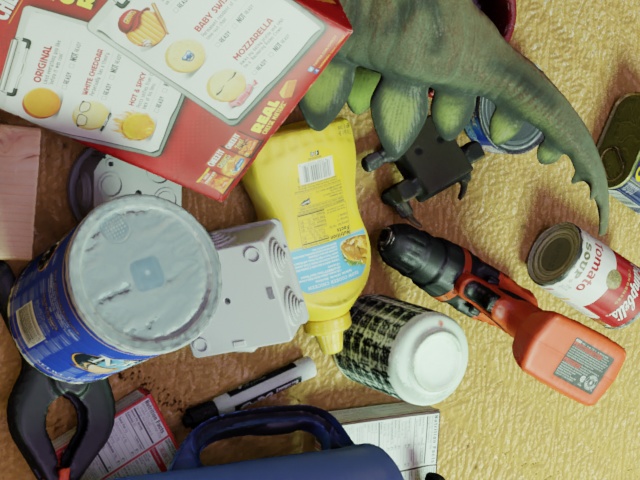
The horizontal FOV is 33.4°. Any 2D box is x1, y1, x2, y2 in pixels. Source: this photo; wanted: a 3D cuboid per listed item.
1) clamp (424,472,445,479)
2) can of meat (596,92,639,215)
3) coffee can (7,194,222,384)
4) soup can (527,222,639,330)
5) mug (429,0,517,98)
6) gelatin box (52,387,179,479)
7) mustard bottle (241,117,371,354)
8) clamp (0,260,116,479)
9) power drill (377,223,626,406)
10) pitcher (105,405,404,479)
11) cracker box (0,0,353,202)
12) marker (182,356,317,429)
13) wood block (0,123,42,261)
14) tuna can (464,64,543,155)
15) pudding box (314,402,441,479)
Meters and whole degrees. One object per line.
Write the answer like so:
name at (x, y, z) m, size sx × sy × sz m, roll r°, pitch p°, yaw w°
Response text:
clamp at (0.072, 0.316, 0.953) m, size 0.164 × 0.036 × 0.210 m, roll -29°, pitch 122°, yaw -4°
can of meat at (0.318, -0.080, 1.040) m, size 0.083 × 0.058 × 0.102 m, roll 28°, pitch 83°, yaw -31°
coffee can at (-0.141, 0.037, 0.718) m, size 0.102 × 0.141 × 0.103 m, roll 9°, pitch 71°, yaw -29°
soup can at (0.255, 0.034, 1.012) m, size 0.102 × 0.069 × 0.068 m, roll 30°, pitch 82°, yaw -27°
mug at (0.101, -0.177, 0.894) m, size 0.093 × 0.082 × 0.117 m, roll 4°, pitch 94°, yaw -29°
gelatin box at (-0.156, 0.168, 0.827) m, size 0.089 × 0.030 × 0.073 m, roll -32°, pitch 109°, yaw -21°
mustard bottle at (-0.006, 0.001, 0.871) m, size 0.096 × 0.058 × 0.191 m, roll -18°, pitch 104°, yaw -31°
clamp at (-0.179, 0.097, 0.787) m, size 0.120 × 0.039 × 0.171 m, roll -3°, pitch 84°, yaw -25°
power drill at (0.150, 0.056, 0.892) m, size 0.184 × 0.188 × 0.057 m, roll 26°, pitch 99°, yaw -31°
pitcher at (-0.062, 0.216, 0.795) m, size 0.242 × 0.149 × 0.145 m, roll 2°, pitch 102°, yaw -26°
cracker box at (-0.113, -0.137, 0.705) m, size 0.213 × 0.072 × 0.164 m, roll 23°, pitch 120°, yaw -31°
marker at (-0.058, 0.127, 0.880) m, size 0.121 × 0.020 × 0.020 m, roll -21°, pitch 106°, yaw -25°
wood block at (-0.297, -0.040, 0.690) m, size 0.205 × 0.090 × 0.091 m, roll 3°, pitch 95°, yaw -29°
tuna can at (0.169, -0.120, 0.965) m, size 0.086 × 0.034 × 0.086 m, roll -4°, pitch 98°, yaw -28°
pudding box at (0.050, 0.193, 0.937) m, size 0.113 × 0.039 × 0.090 m, roll -2°, pitch 98°, yaw -30°
